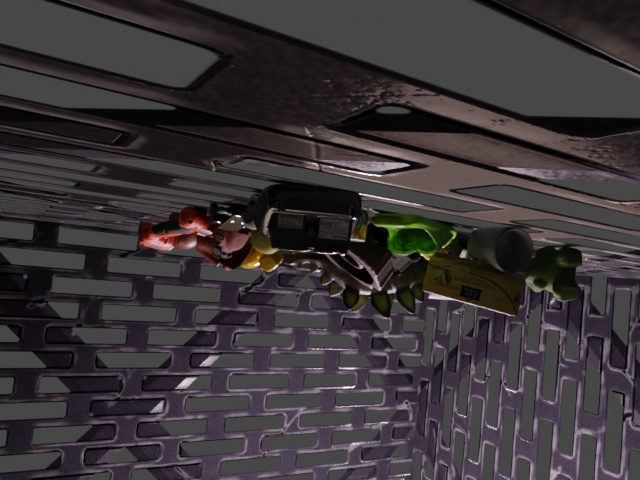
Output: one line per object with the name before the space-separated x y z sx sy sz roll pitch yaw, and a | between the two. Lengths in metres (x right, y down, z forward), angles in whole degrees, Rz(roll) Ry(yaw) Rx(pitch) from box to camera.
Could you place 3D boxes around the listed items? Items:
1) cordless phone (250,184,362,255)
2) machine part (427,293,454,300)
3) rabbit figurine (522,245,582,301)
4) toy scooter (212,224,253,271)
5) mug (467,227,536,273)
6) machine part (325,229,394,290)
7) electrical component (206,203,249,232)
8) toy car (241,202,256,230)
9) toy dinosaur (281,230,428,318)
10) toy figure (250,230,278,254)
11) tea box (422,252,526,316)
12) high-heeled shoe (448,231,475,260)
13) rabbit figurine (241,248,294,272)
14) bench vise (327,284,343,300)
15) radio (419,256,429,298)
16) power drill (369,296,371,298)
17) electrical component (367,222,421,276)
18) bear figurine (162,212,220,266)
cordless phone | -0.031 -0.041 0.795 0.146 0.088 0.184 5 -171 -17
machine part | 0.348 0.109 1.303 0.243 0.079 0.079 2 176 8
rabbit figurine | 0.491 0.060 1.247 0.170 0.121 0.159 3 -166 -7
toy scooter | -0.196 0.008 1.195 0.075 0.135 0.184 29 -177 12
mug | 0.328 0.011 0.978 0.109 0.080 0.107 2 -172 -22
machine part | 0.068 0.024 1.066 0.179 0.056 0.179 37 165 12
electrical component | -0.176 -0.049 1.063 0.102 0.045 0.078 5 149 -40
toy car | -0.062 -0.036 0.931 0.073 0.056 0.202 8 176 -40
toy dinosaur | 0.148 0.072 1.217 0.472 0.198 0.105 3 -179 -6
toy figure | -0.103 -0.010 1.170 0.082 0.089 0.180 -1 174 -1
tea box | 0.283 0.077 0.985 0.170 0.068 0.098 14 -170 21
high-heeled shoe | 0.352 0.025 1.143 0.145 0.086 0.248 -1 178 8
rabbit figurine | -0.148 0.017 1.431 0.173 0.122 0.162 -30 -176 38
bench vise | 0.128 0.072 1.592 0.129 0.224 0.240 47 164 26
radio | 0.353 0.083 1.416 0.230 0.131 0.073 -1 -142 -16
power drill | 0.191 0.077 1.449 0.232 0.086 0.207 17 127 -41
electrical component | 0.144 0.013 1.117 0.119 0.048 0.075 36 123 -20
bear figurine | -0.303 -0.004 1.402 0.196 0.120 0.132 15 -169 -7
